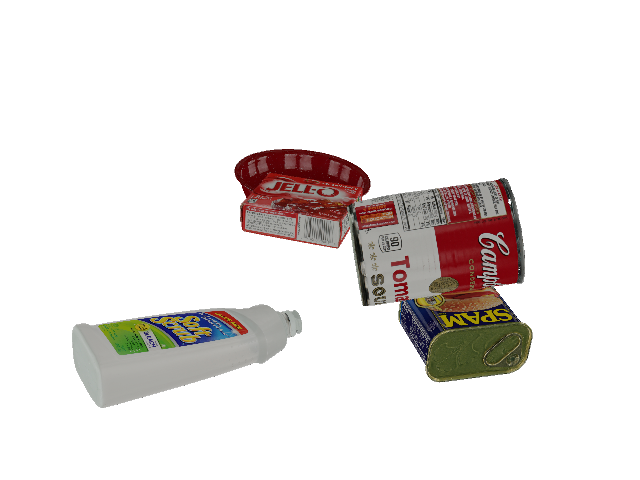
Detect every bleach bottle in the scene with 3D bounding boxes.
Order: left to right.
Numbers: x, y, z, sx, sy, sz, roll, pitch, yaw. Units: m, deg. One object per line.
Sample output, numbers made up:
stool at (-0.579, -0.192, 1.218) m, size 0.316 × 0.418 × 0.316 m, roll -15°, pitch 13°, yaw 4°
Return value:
bleach bottle at (-0.141, 0.114, 1.194) m, size 0.250 × 0.068 × 0.103 m, roll -12°, pitch 32°, yaw -26°

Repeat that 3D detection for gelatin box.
gelatin box at (-0.016, -0.028, 0.917) m, size 0.089 × 0.030 × 0.073 m, roll 11°, pitch 27°, yaw 13°

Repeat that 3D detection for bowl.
bowl at (-0.024, -0.054, 1.264) m, size 0.162 × 0.055 × 0.162 m, roll 6°, pitch 26°, yaw -3°

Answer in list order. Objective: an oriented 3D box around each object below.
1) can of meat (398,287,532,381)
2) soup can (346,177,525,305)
can of meat at (0.132, 0.080, 0.994) m, size 0.102 × 0.057 × 0.084 m, roll -5°, pitch 32°, yaw -16°
soup can at (0.072, 0.001, 0.677) m, size 0.102 × 0.068 × 0.068 m, roll -9°, pitch 0°, yaw 1°
